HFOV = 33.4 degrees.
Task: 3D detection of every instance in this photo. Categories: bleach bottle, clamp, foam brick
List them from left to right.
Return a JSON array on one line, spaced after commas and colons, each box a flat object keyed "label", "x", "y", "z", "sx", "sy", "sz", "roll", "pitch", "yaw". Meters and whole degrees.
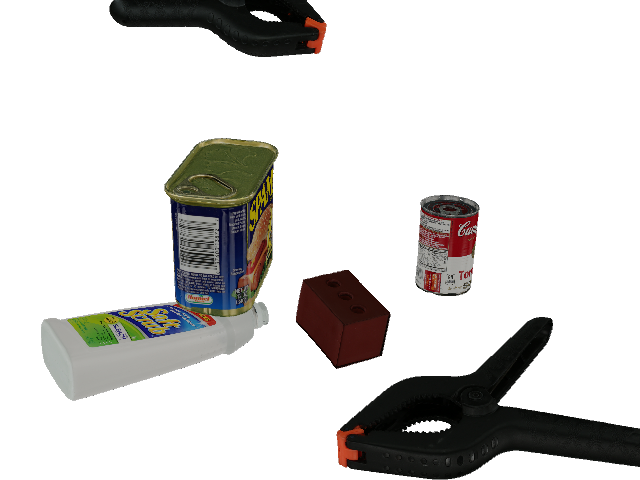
[{"label": "bleach bottle", "x": -0.179, "y": 0.107, "z": 1.207, "sx": 0.250, "sy": 0.068, "sz": 0.103, "roll": -13, "pitch": 32, "yaw": -29}, {"label": "clamp", "x": -0.075, "y": -0.204, "z": 0.877, "sx": 0.171, "sy": 0.120, "sz": 0.039, "roll": 16, "pitch": -26, "yaw": -5}, {"label": "foam brick", "x": 0.020, "y": 0.071, "z": 0.987, "sx": 0.052, "sy": 0.051, "sz": 0.078, "roll": -12, "pitch": 37, "yaw": -29}, {"label": "clamp", "x": 0.110, "y": 0.116, "z": 0.755, "sx": 0.210, "sy": 0.036, "sz": 0.164, "roll": -9, "pitch": 29, "yaw": -7}]

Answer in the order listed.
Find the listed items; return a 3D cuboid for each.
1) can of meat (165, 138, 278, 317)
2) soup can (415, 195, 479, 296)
[{"label": "can of meat", "x": -0.062, "y": -0.010, "z": 0.699, "sx": 0.057, "sy": 0.084, "sz": 0.102, "roll": 6, "pitch": 26, "yaw": 8}, {"label": "soup can", "x": 0.147, "y": 0.006, "z": 1.247, "sx": 0.068, "sy": 0.102, "sz": 0.068, "roll": 2, "pitch": 22, "yaw": -1}]
